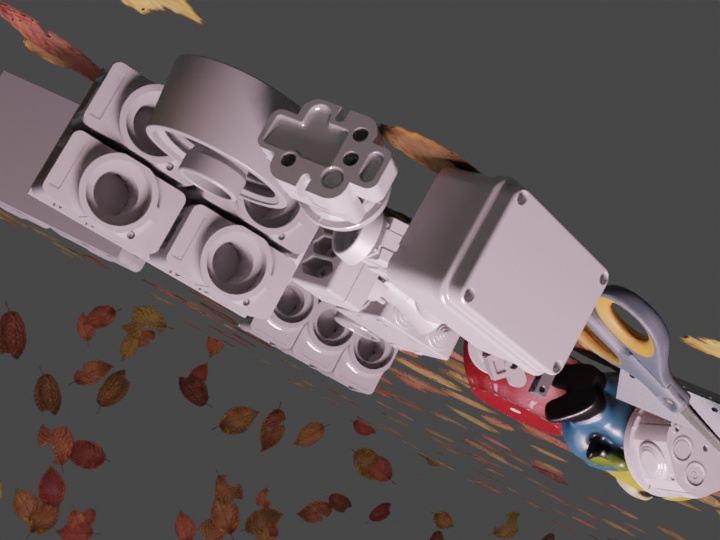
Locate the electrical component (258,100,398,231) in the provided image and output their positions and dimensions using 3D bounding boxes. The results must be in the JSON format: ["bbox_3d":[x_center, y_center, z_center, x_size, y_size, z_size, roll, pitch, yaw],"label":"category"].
[{"bbox_3d":[-0.014,-0.057,0.616,0.078,0.058,0.057,23,166,22],"label":"electrical component"}]

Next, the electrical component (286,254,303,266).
[{"bbox_3d":[-0.045,-0.013,0.936,0.066,0.048,0.055,18,158,44],"label":"electrical component"}]

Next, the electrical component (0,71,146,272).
[{"bbox_3d":[-0.253,-0.085,0.947,0.186,0.105,0.060,25,169,15],"label":"electrical component"}]

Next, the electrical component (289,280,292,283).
[{"bbox_3d":[-0.091,-0.027,0.998,0.099,0.064,0.099,39,167,11],"label":"electrical component"}]

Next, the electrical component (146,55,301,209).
[{"bbox_3d":[-0.081,-0.078,0.669,0.108,0.060,0.108,26,169,5],"label":"electrical component"}]

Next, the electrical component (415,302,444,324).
[{"bbox_3d":[0.054,0.008,0.801,0.044,0.044,0.065,22,163,28],"label":"electrical component"}]

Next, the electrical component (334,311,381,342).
[{"bbox_3d":[0.007,0.038,1.041,0.055,0.047,0.055,27,169,5],"label":"electrical component"}]

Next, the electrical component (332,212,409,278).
[{"bbox_3d":[0.014,-0.020,0.756,0.055,0.048,0.066,24,172,-28],"label":"electrical component"}]

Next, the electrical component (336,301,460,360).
[{"bbox_3d":[0.037,0.038,0.966,0.100,0.048,0.100,33,167,-28],"label":"electrical component"}]

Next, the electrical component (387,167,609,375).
[{"bbox_3d":[0.080,0.002,0.605,0.057,0.078,0.113,20,167,48],"label":"electrical component"}]

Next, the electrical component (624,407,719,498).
[{"bbox_3d":[0.247,0.135,0.821,0.080,0.080,0.051,31,164,-18],"label":"electrical component"}]

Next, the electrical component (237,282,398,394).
[{"bbox_3d":[-0.037,0.056,1.123,0.150,0.089,0.062,31,169,-17],"label":"electrical component"}]

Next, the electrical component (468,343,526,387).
[{"bbox_3d":[0.114,0.061,0.867,0.055,0.048,0.066,144,109,-85],"label":"electrical component"}]

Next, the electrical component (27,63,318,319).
[{"bbox_3d":[-0.126,-0.053,0.777,0.186,0.105,0.060,32,169,-23],"label":"electrical component"}]

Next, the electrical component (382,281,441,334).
[{"bbox_3d":[0.040,0.017,0.885,0.065,0.044,0.044,37,167,-23],"label":"electrical component"}]

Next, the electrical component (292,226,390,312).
[{"bbox_3d":[0.000,0.000,0.827,0.047,0.065,0.077,15,164,49],"label":"electrical component"}]
